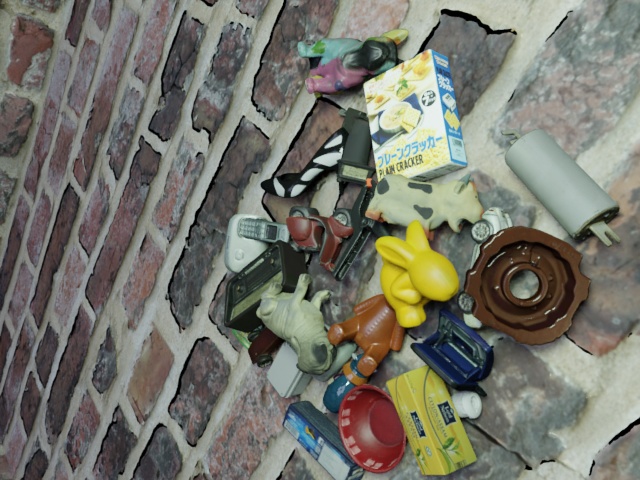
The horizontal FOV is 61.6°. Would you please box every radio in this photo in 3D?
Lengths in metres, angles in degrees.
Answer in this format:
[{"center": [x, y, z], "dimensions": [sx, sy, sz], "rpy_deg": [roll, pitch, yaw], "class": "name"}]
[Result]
[{"center": [-0.127, 0.106, 1.223], "dimensions": [0.229, 0.073, 0.131], "rpy_deg": [-36, 44, 33], "class": "radio"}]

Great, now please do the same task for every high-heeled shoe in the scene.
[{"center": [-0.037, -0.170, 1.177], "dimensions": [0.249, 0.086, 0.145], "rpy_deg": [4, 108, 27], "class": "high-heeled shoe"}]

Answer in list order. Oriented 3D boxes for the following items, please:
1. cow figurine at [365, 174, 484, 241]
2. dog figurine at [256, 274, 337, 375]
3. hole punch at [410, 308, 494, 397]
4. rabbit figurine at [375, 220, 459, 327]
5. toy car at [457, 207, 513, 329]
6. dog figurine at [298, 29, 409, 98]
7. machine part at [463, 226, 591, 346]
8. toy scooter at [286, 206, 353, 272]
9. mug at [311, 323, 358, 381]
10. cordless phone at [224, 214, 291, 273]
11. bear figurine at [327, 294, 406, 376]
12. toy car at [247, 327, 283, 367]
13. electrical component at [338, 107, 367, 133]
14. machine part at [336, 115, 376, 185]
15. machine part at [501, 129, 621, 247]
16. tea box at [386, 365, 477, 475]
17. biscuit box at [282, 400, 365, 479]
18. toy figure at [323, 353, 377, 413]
[{"center": [0.188, -0.065, 0.933], "dimensions": [0.195, 0.085, 0.127], "rpy_deg": [20, 96, 24], "class": "cow figurine"}, {"center": [-0.055, 0.186, 1.068], "dimensions": [0.172, 0.121, 0.191], "rpy_deg": [-31, 43, 32], "class": "dog figurine"}, {"center": [0.229, 0.183, 0.893], "dimensions": [0.142, 0.115, 0.092], "rpy_deg": [38, 96, 34], "class": "hole punch"}, {"center": [0.167, 0.051, 0.865], "dimensions": [0.162, 0.122, 0.173], "rpy_deg": [65, 170, -1], "class": "rabbit figurine"}, {"center": [0.275, 0.046, 0.881], "dimensions": [0.056, 0.073, 0.201], "rpy_deg": [14, 97, 40], "class": "toy car"}, {"center": [0.077, -0.358, 1.087], "dimensions": [0.219, 0.191, 0.108], "rpy_deg": [-6, 99, 14], "class": "dog figurine"}, {"center": [0.307, 0.066, 0.810], "dimensions": [0.179, 0.056, 0.179], "rpy_deg": [1, 94, 10], "class": "machine part"}, {"center": [-0.002, -0.003, 1.154], "dimensions": [0.184, 0.075, 0.135], "rpy_deg": [6, 92, 39], "class": "toy scooter"}, {"center": [0.022, 0.221, 1.117], "dimensions": [0.107, 0.080, 0.110], "rpy_deg": [-41, 51, 22], "class": "mug"}, {"center": [-0.137, 0.016, 1.276], "dimensions": [0.184, 0.088, 0.146], "rpy_deg": [9, 93, 40], "class": "cordless phone"}, {"center": [0.124, 0.135, 0.989], "dimensions": [0.120, 0.132, 0.195], "rpy_deg": [45, 123, 18], "class": "bear figurine"}, {"center": [-0.098, 0.212, 1.242], "dimensions": [0.202, 0.053, 0.089], "rpy_deg": [-50, 51, 24], "class": "toy car"}, {"center": [0.069, -0.244, 1.137], "dimensions": [0.094, 0.021, 0.063], "rpy_deg": [33, 110, 39], "class": "electrical component"}, {"center": [0.079, -0.180, 1.086], "dimensions": [0.039, 0.084, 0.138], "rpy_deg": [-116, 35, -79], "class": "machine part"}, {"center": [0.361, -0.086, 0.810], "dimensions": [0.079, 0.079, 0.243], "rpy_deg": [-50, 55, 29], "class": "machine part"}, {"center": [0.187, 0.307, 0.921], "dimensions": [0.098, 0.068, 0.169], "rpy_deg": [115, 137, -63], "class": "tea box"}, {"center": [0.008, 0.416, 1.119], "dimensions": [0.203, 0.063, 0.059], "rpy_deg": [32, 109, 41], "class": "biscuit box"}, {"center": [0.061, 0.281, 1.082], "dimensions": [0.154, 0.064, 0.058], "rpy_deg": [-56, 16, 20], "class": "toy figure"}]
